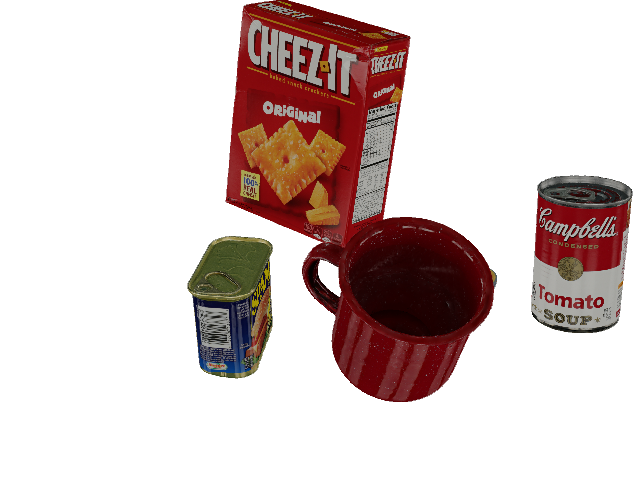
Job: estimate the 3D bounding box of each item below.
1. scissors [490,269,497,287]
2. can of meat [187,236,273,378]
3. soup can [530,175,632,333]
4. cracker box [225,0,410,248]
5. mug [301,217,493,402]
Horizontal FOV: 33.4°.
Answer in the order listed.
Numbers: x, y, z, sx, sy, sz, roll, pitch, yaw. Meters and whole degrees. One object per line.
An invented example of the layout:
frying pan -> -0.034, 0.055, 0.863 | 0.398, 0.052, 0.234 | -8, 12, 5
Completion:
scissors -> 0.121, 0.050, 1.247 | 0.201, 0.016, 0.096 | -11, 40, -35
can of meat -> -0.074, 0.057, 0.920 | 0.057, 0.084, 0.102 | 4, 29, 9
soup can -> 0.193, 0.009, 0.796 | 0.068, 0.102, 0.068 | -1, 21, 0
cracker box -> -0.009, -0.116, 1.067 | 0.164, 0.214, 0.071 | 24, 30, 32
mug -> 0.041, 0.041, 0.658 | 0.117, 0.093, 0.081 | 25, -38, 11
